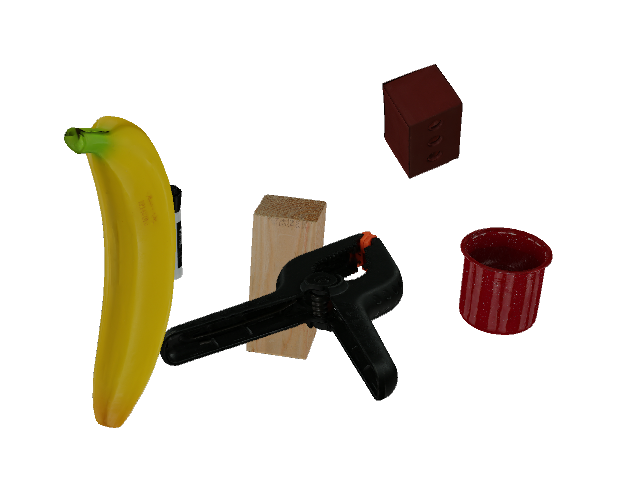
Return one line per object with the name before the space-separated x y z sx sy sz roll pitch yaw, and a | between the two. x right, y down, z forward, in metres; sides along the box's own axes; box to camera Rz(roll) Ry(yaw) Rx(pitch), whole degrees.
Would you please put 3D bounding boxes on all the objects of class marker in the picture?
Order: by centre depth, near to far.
marker | -0.154 -0.009 1.118 0.020 0.121 0.020 3 41 -3

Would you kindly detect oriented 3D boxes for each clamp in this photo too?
clamp | -0.008 0.045 0.762 0.165 0.036 0.209 4 25 15

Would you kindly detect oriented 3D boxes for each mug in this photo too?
mug | 0.184 0.038 1.113 0.093 0.081 0.117 -5 31 -12

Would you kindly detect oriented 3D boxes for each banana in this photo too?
banana | -0.103 0.010 0.552 0.037 0.198 0.069 24 43 26

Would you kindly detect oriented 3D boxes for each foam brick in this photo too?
foam brick | 0.088 -0.103 0.927 0.053 0.051 0.078 -23 -31 -8

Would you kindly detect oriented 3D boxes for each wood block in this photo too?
wood block | -0.049 0.050 1.498 0.090 0.206 0.090 7 22 6
